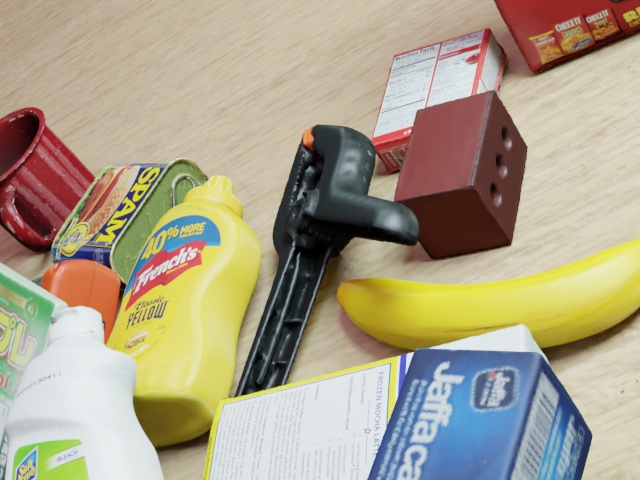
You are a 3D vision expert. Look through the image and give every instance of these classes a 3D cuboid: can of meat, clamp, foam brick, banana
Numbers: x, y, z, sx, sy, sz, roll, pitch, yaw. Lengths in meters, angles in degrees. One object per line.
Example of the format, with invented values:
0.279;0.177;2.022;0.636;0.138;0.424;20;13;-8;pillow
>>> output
-0.133;-0.009;0.760;0.084;0.057;0.102;3;54;44;can of meat
-0.004;0.001;0.637;0.165;0.036;0.210;-55;20;24;clamp
0.082;-0.038;0.614;0.051;0.053;0.078;-10;47;32;foam brick
0.089;0.032;0.555;0.198;0.037;0.069;-11;22;28;banana

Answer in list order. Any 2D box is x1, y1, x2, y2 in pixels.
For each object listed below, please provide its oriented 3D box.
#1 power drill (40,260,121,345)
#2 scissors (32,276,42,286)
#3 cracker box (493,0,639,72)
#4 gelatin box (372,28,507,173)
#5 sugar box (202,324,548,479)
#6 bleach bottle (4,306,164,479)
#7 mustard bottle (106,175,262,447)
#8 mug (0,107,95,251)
-0.218;0.046;0.728;0.188;0.057;0.184;3;83;41;power drill
-0.264;0.067;0.822;0.202;0.016;0.096;-10;48;33;scissors
0.154;-0.217;0.604;0.164;0.213;0.072;-20;42;23;cracker box
0.077;-0.091;0.690;0.073;0.030;0.089;-12;45;33;gelatin box
0.026;0.107;0.521;0.176;0.048;0.093;-15;44;23;sugar box
-0.112;0.144;0.530;0.103;0.068;0.251;-24;54;20;bleach bottle
-0.084;0.033;0.673;0.096;0.058;0.191;-21;40;34;mustard bottle
-0.229;-0.038;0.846;0.093;0.081;0.117;-31;38;11;mug
